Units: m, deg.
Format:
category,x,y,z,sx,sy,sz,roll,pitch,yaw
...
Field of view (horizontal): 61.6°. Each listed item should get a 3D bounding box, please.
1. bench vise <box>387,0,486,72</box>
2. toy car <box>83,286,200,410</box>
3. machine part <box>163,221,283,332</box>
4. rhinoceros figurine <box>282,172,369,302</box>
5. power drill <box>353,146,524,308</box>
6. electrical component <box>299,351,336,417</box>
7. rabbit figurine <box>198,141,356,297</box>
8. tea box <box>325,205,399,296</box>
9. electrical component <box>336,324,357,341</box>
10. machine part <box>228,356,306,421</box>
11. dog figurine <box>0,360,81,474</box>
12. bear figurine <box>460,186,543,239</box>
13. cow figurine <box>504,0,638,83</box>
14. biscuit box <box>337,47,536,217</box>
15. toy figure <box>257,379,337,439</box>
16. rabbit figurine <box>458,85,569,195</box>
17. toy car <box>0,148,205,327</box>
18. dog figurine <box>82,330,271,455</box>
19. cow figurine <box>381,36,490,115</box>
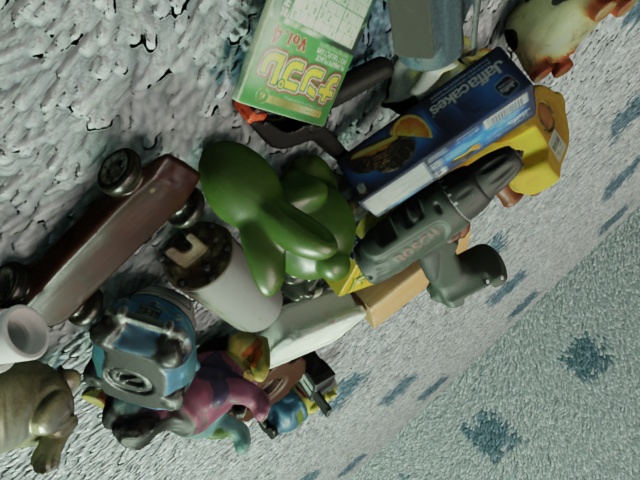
category,x,y,z,sx,sy,sz,roll,pitch,yaw
bench vise,0.080,-0.249,0.359,0.240,0.129,0.223,-61,139,-28
toy car,-0.176,0.101,0.557,0.103,0.109,0.161,-76,-176,-45
machine part,-0.101,0.047,0.603,0.079,0.079,0.243,-40,152,-4
rhinoceros figurine,-0.001,-0.002,0.676,0.112,0.073,0.190,-15,142,-59
power drill,0.172,0.001,0.680,0.232,0.086,0.207,-32,145,15
electrical component,-0.003,0.263,0.996,0.048,0.119,0.074,-25,146,-29
rabbit figurine,-0.050,-0.021,0.520,0.121,0.159,0.170,-38,139,18
tea box,0.071,-0.009,0.755,0.098,0.068,0.169,-15,141,-40
electrical component,0.027,0.139,0.942,0.102,0.045,0.078,-43,124,-4
machine part,-0.101,0.238,0.901,0.179,0.056,0.179,-32,153,-19
dog figurine,-0.296,0.120,0.451,0.172,0.121,0.190,-60,156,-52
bear figurine,0.227,-0.058,0.810,0.196,0.132,0.120,-49,179,-14
cow figurine,0.276,-0.284,0.590,0.085,0.127,0.195,-25,162,-29
biscuit box,0.120,-0.108,0.560,0.203,0.063,0.059,-34,155,14
toy figure,-0.044,0.318,1.067,0.180,0.082,0.089,-35,172,-29
rabbit figurine,0.222,-0.135,0.702,0.173,0.121,0.162,-25,-149,48
toy car,-0.185,0.000,0.451,0.202,0.053,0.089,-43,143,11
dog figurine,-0.176,0.179,0.681,0.219,0.192,0.108,20,124,-21
cow figurine,0.146,-0.176,0.609,0.167,0.068,0.098,-10,145,-41
